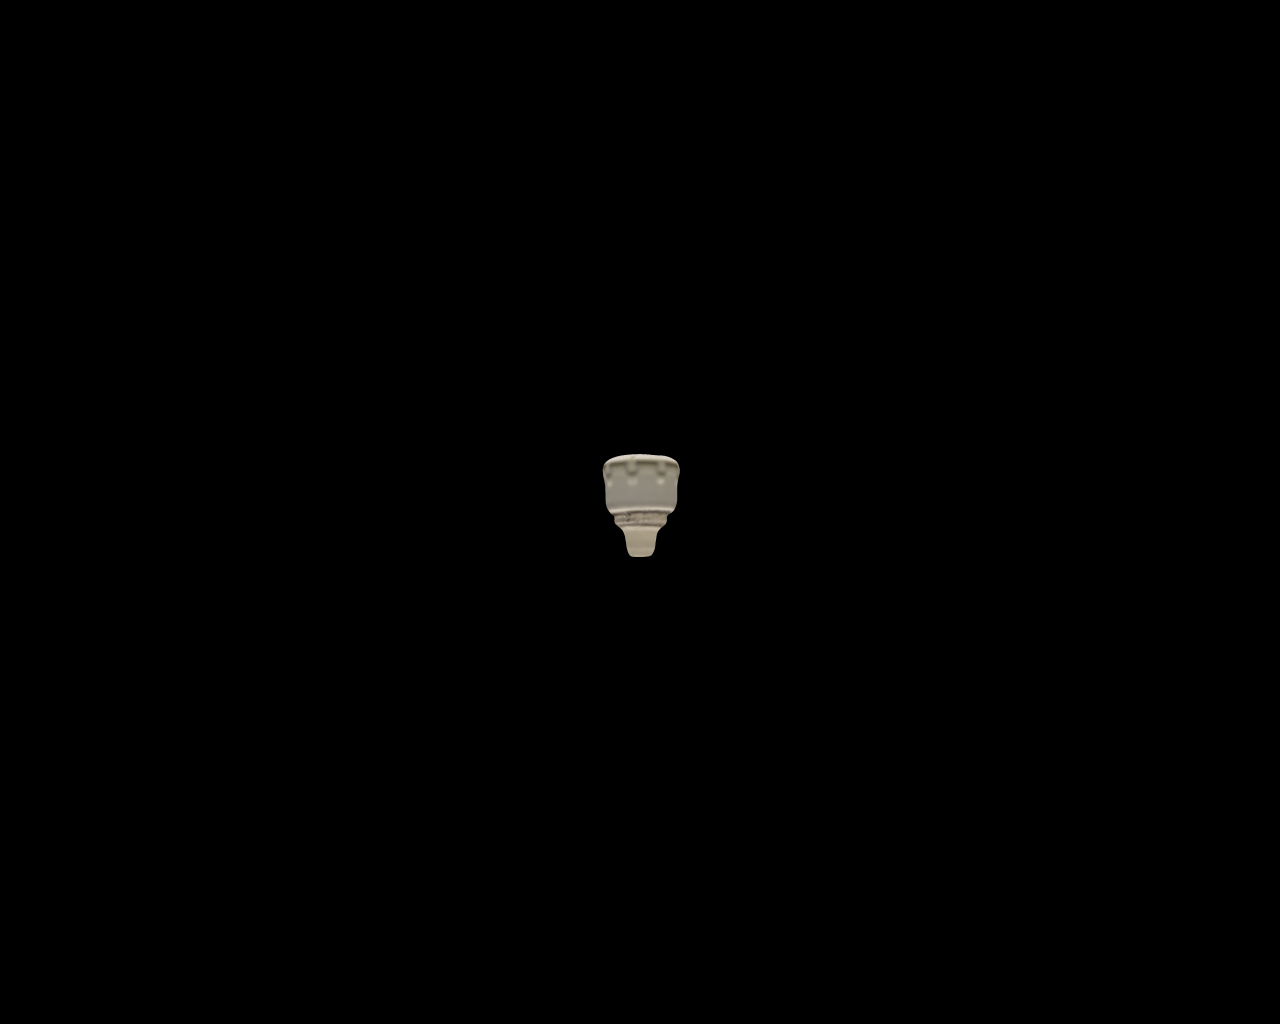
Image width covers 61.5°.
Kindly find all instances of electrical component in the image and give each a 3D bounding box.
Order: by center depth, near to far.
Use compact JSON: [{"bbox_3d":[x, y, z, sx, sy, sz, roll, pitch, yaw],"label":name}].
[{"bbox_3d":[0.001,-0.003,0.650,0.048,0.062,0.048,0,-7,0],"label":"electrical component"}]
